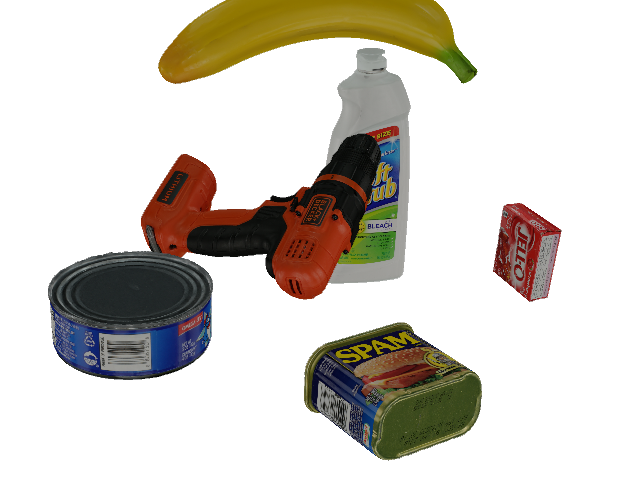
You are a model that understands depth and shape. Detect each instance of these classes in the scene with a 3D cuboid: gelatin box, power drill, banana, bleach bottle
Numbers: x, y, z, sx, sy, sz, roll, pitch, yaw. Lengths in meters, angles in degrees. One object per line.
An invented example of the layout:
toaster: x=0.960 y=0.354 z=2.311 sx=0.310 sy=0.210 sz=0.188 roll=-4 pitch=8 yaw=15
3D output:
gelatin box: x=0.231 y=0.012 z=1.202 sx=0.030 sy=0.089 sz=0.073 roll=-10 pitch=31 yaw=-24
power drill: x=-0.051 y=-0.034 z=0.949 sx=0.188 sy=0.057 sz=0.184 roll=5 pitch=46 yaw=24
banana: x=-0.001 y=-0.130 z=0.648 sx=0.197 sy=0.069 sz=0.037 roll=-3 pitch=-31 yaw=-13
bleach bottle: x=0.044 y=-0.080 z=1.145 sx=0.102 sy=0.251 sz=0.068 roll=-3 pitch=25 yaw=-6

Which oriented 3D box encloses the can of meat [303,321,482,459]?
can of meat: x=0.053 y=0.108 z=0.767 sx=0.101 sy=0.057 sz=0.084 roll=-12 pitch=27 yaw=-33

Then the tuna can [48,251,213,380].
tuna can: x=-0.100 y=0.039 z=0.567 sx=0.086 sy=0.034 sz=0.086 roll=2 pitch=25 yaw=-1
